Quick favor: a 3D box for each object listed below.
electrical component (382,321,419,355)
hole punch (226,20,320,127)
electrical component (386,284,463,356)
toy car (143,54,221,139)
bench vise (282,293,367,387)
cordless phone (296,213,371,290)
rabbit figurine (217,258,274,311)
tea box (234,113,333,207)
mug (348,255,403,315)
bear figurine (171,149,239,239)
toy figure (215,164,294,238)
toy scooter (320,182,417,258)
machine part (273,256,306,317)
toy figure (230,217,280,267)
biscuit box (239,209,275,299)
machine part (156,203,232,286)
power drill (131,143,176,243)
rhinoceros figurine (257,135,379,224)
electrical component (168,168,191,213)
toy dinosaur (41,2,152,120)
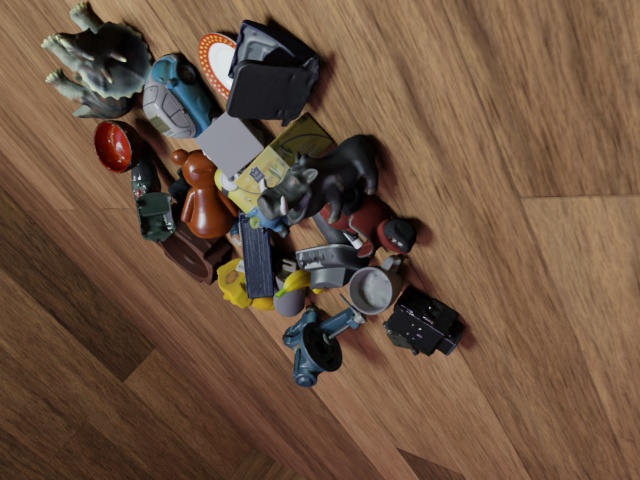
[{"bbox_3d":[0.174,0.210,1.144,0.063,0.021,0.094,-2,132,51],"label":"electrical component"},{"bbox_3d":[-0.071,-0.233,0.755,0.116,0.092,0.142,2,149,-22],"label":"hole punch"},{"bbox_3d":[0.198,0.158,1.007,0.134,0.058,0.114,32,152,15],"label":"electrical component"},{"bbox_3d":[-0.257,-0.235,0.952,0.109,0.103,0.161,2,132,50],"label":"toy car"},{"bbox_3d":[0.015,0.211,1.217,0.129,0.224,0.240,43,122,-14],"label":"bench vise"},{"bbox_3d":[-0.002,-0.003,1.017,0.147,0.089,0.184,-11,112,54],"label":"cordless phone"},{"bbox_3d":[-0.179,0.130,1.364,0.163,0.122,0.173,0,151,41],"label":"rabbit figurine"},{"bbox_3d":[-0.063,-0.125,0.880,0.068,0.098,0.170,46,153,-10],"label":"tea box"},{"bbox_3d":[0.111,0.073,0.959,0.081,0.109,0.107,27,-169,21],"label":"mug"},{"bbox_3d":[-0.239,-0.106,1.111,0.132,0.120,0.195,-124,24,-64],"label":"bear figurine"},{"bbox_3d":[-0.125,-0.079,1.033,0.180,0.082,0.089,43,143,-15],"label":"toy figure"},{"bbox_3d":[0.066,-0.025,0.894,0.184,0.075,0.135,35,157,5],"label":"toy scooter"},{"bbox_3d":[-0.068,0.109,1.235,0.079,0.079,0.243,32,149,14],"label":"machine part"},{"bbox_3d":[-0.154,0.012,1.223,0.154,0.058,0.064,45,135,-5],"label":"toy figure"},{"bbox_3d":[-0.135,0.032,1.145,0.059,0.063,0.202,-107,14,-56],"label":"biscuit box"},{"bbox_3d":[-0.331,0.010,1.400,0.201,0.087,0.201,37,150,6],"label":"machine part"},{"bbox_3d":[-0.383,-0.095,1.202,0.207,0.086,0.231,33,130,56],"label":"power drill"},{"bbox_3d":[0.001,-0.082,0.770,0.073,0.190,0.112,49,163,35],"label":"rhinoceros figurine"},{"bbox_3d":[-0.294,-0.117,1.189,0.048,0.075,0.119,18,148,33],"label":"electrical component"},{"bbox_3d":[-0.424,-0.305,1.049,0.192,0.131,0.405,42,157,-2],"label":"toy dinosaur"}]
